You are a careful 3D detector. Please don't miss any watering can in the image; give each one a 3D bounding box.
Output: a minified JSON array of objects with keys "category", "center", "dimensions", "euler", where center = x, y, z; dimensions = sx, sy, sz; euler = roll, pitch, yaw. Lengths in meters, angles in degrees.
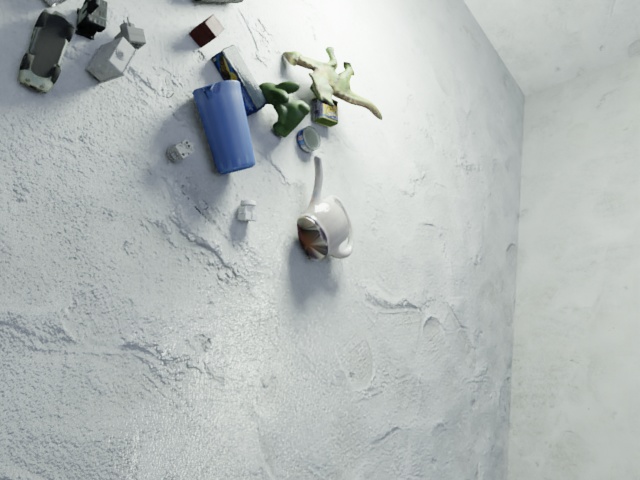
[{"category":"watering can","center":[0.005,-0.084,1.660],"dimensions":[0.103,0.344,0.228],"euler":[-13,17,42]}]

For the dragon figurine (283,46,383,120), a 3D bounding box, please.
[{"category":"dragon figurine","center":[0.043,-0.524,1.784],"dimensions":[0.120,0.409,0.248],"euler":[-44,7,43]}]
